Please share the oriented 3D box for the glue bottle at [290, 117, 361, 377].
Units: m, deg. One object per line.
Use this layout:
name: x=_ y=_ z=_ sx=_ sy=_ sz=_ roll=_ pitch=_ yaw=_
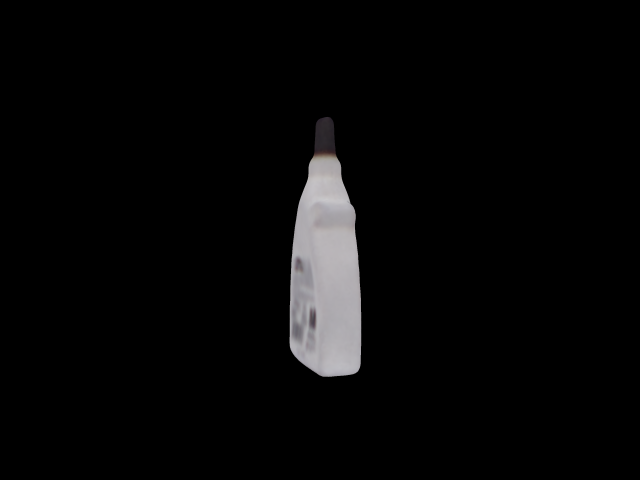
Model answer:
glue bottle: x=0.004 y=0.001 z=0.400 sx=0.037 sy=0.173 sz=0.078 roll=-1 pitch=4 yaw=-19
